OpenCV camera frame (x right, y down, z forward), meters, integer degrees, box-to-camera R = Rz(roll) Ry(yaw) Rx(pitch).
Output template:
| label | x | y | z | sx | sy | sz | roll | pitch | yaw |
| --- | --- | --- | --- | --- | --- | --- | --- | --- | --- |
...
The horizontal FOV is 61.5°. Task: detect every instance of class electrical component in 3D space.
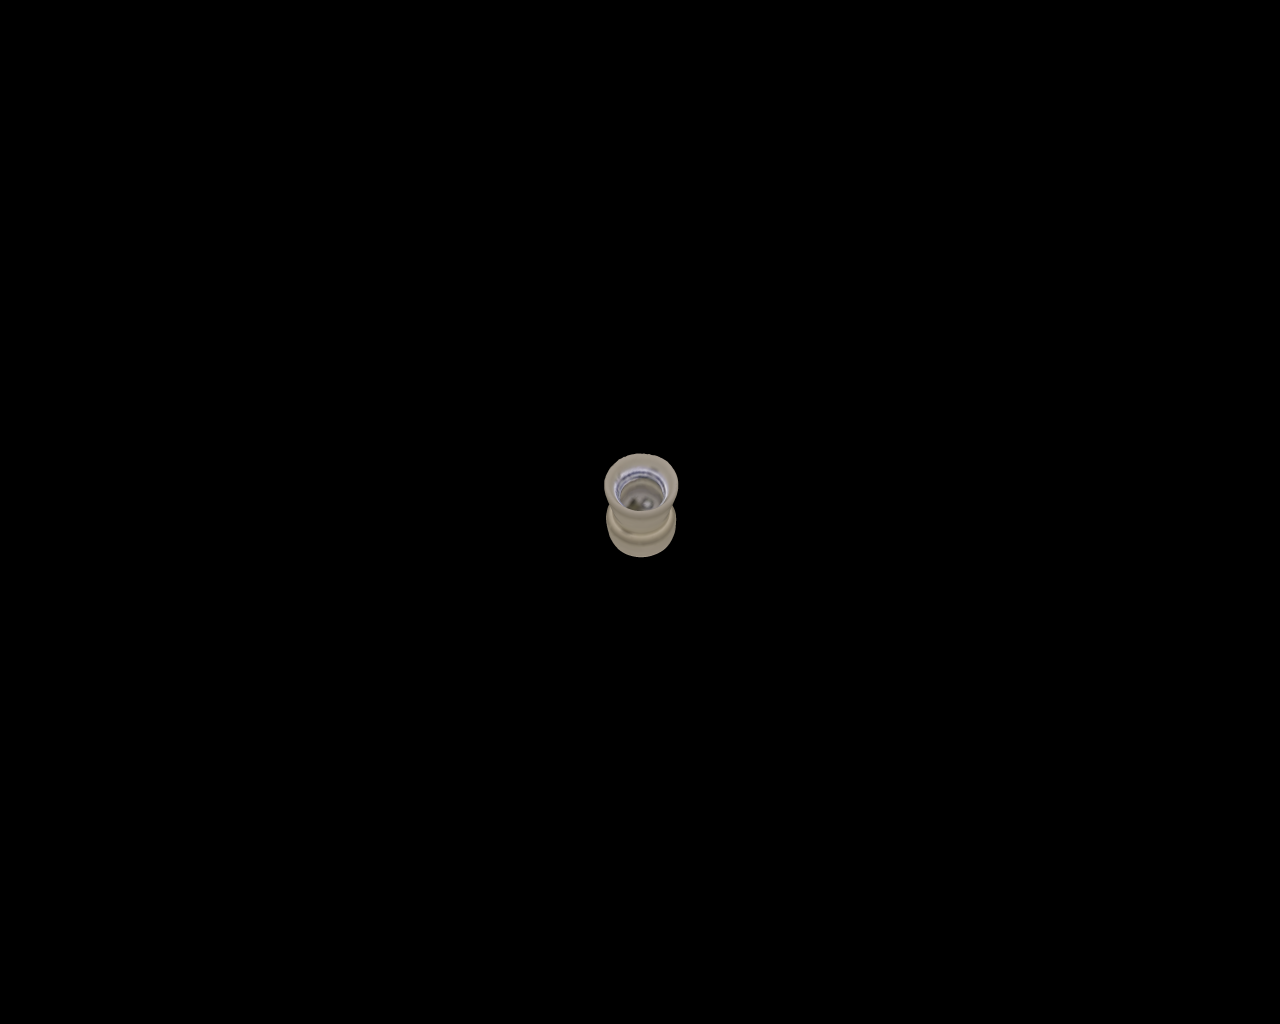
| label | x | y | z | sx | sy | sz | roll | pitch | yaw |
| --- | --- | --- | --- | --- | --- | --- | --- | --- | --- |
| electrical component | 0.001 | -0.003 | 0.650 | 0.045 | 0.045 | 0.055 | 0 | -33 | 0 |
